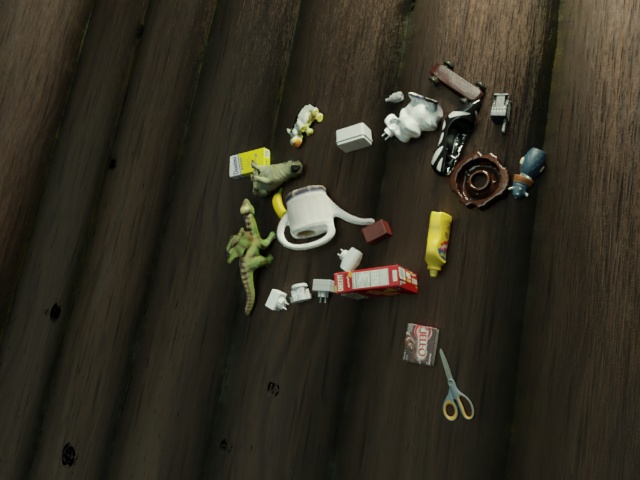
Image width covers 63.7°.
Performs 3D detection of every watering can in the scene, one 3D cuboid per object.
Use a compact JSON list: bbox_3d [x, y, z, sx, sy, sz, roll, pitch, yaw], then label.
[{"bbox_3d":[0.005,-0.090,1.795,0.346,0.102,0.228,-17,67,12],"label":"watering can"}]

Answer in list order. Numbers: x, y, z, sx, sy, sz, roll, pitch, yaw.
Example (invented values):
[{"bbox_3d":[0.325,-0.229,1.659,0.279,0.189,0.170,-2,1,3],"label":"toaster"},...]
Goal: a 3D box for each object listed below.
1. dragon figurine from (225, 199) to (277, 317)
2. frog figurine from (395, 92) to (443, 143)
[{"bbox_3d":[-0.272,0.058,1.834,0.122,0.240,0.415,1,76,26],"label":"dragon figurine"},{"bbox_3d":[0.322,-0.389,1.686,0.138,0.123,0.157,26,108,19],"label":"frog figurine"}]
